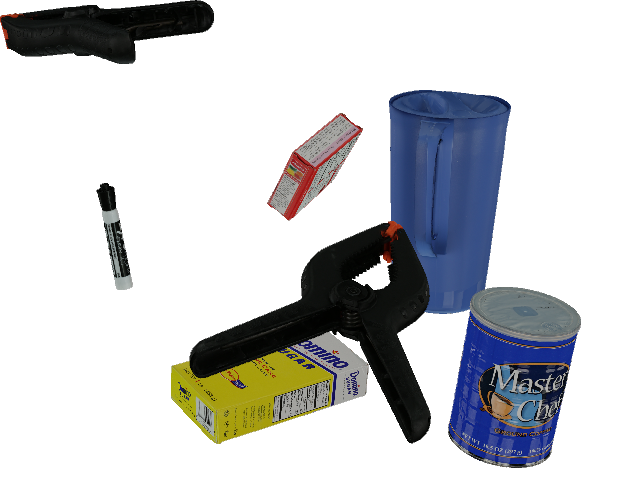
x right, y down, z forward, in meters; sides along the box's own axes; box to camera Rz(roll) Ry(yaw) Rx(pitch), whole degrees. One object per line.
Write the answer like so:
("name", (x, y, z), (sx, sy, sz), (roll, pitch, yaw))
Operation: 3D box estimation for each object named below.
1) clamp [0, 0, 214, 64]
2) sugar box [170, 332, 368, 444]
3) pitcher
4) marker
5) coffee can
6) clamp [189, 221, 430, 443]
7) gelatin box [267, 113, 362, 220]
("clamp", (-0.171, -0.165, 0.830), (0.172, 0.039, 0.120), (12, 23, 33))
("sugar box", (-0.049, 0.138, 1.057), (0.175, 0.048, 0.093), (-16, 32, -31))
("pitcher", (0.136, -0.041, 1.203), (0.149, 0.243, 0.145), (-10, 23, -26))
("marker", (-0.223, -0.004, 1.158), (0.020, 0.121, 0.020), (-6, 21, 2))
("coffee can", (0.182, 0.128, 1.015), (0.103, 0.140, 0.103), (6, 22, -3))
("clamp", (0.030, 0.055, 0.752), (0.165, 0.036, 0.209), (20, 39, 20))
("gelatin box", (-0.006, -0.070, 0.997), (0.030, 0.073, 0.089), (38, 46, 8))
